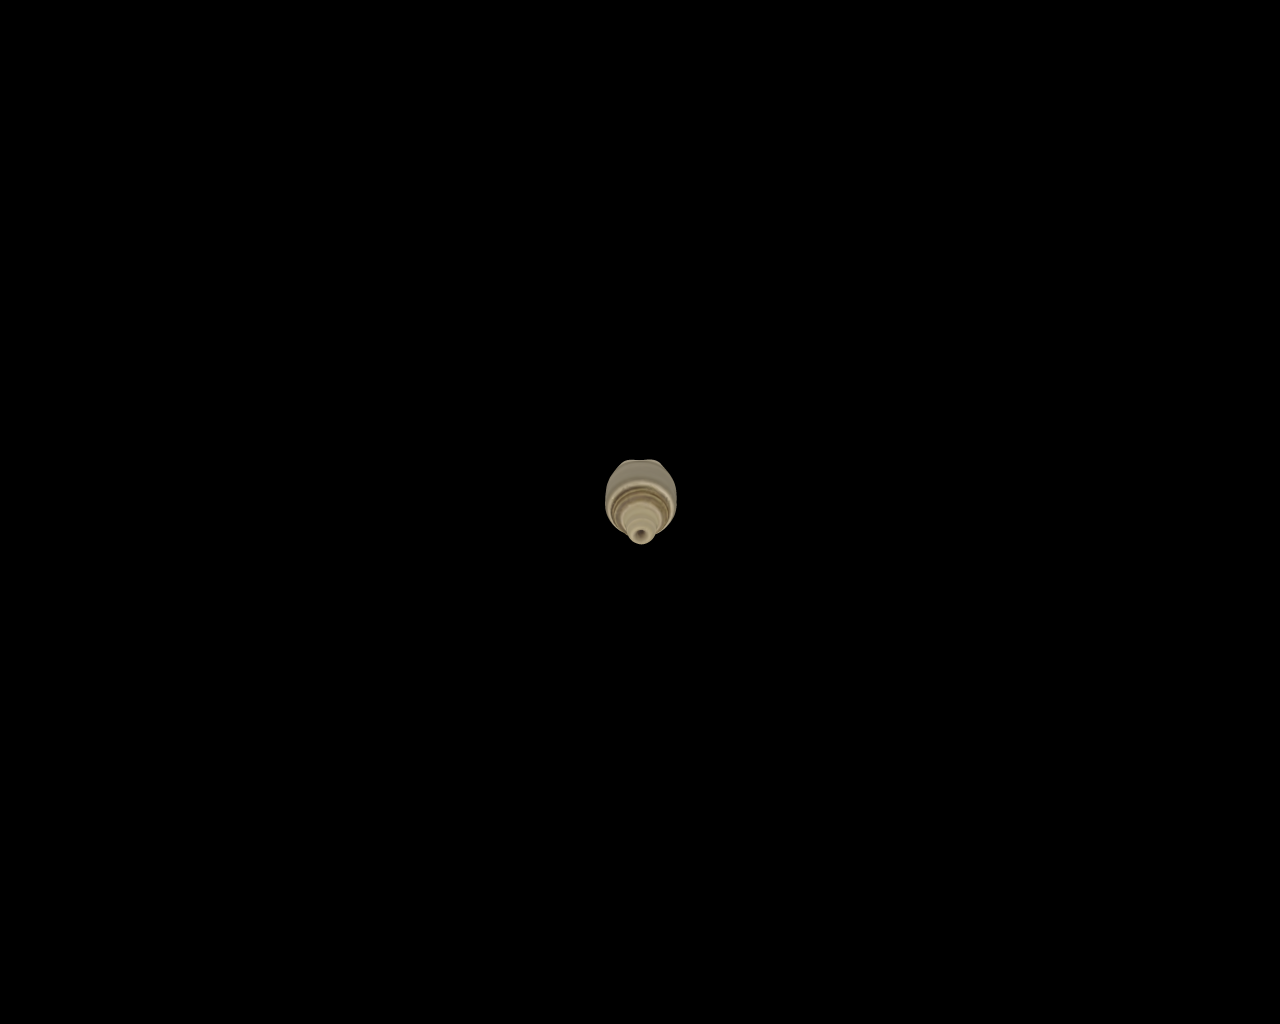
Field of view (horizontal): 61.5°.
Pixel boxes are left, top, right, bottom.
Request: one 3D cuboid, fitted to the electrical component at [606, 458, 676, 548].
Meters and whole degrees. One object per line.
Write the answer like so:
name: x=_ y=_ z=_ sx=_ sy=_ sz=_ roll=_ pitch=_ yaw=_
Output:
electrical component: x=0.001 y=-0.003 z=0.650 sx=0.043 sy=0.043 sz=0.062 roll=0 pitch=33 yaw=0
